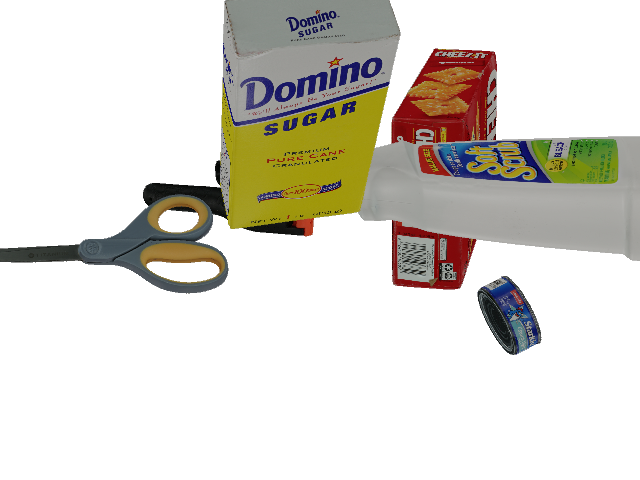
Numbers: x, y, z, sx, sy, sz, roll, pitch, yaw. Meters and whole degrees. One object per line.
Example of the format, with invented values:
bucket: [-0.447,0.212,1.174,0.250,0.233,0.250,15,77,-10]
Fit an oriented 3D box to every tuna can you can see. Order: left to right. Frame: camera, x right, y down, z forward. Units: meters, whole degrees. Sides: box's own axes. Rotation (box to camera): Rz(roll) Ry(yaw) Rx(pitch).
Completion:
tuna can: [0.212,0.085,1.203,0.033,0.086,0.086,-26,3,-7]

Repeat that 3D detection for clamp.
clamp: [-0.085,-0.037,1.032,0.172,0.039,0.120,21,34,41]

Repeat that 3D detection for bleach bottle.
bleach bottle: [0.122,-0.037,0.813,0.251,0.068,0.102,2,35,16]

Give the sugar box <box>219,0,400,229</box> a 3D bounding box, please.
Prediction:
sugar box: [-0.012,-0.074,0.645,0.093,0.048,0.176,-9,-28,-10]

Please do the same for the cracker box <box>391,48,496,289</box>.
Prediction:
cracker box: [0.121,-0.074,1.010,0.072,0.164,0.213,5,27,15]

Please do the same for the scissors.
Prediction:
scissors: [-0.170,-0.006,0.849,0.201,0.096,0.016,11,-34,-6]
